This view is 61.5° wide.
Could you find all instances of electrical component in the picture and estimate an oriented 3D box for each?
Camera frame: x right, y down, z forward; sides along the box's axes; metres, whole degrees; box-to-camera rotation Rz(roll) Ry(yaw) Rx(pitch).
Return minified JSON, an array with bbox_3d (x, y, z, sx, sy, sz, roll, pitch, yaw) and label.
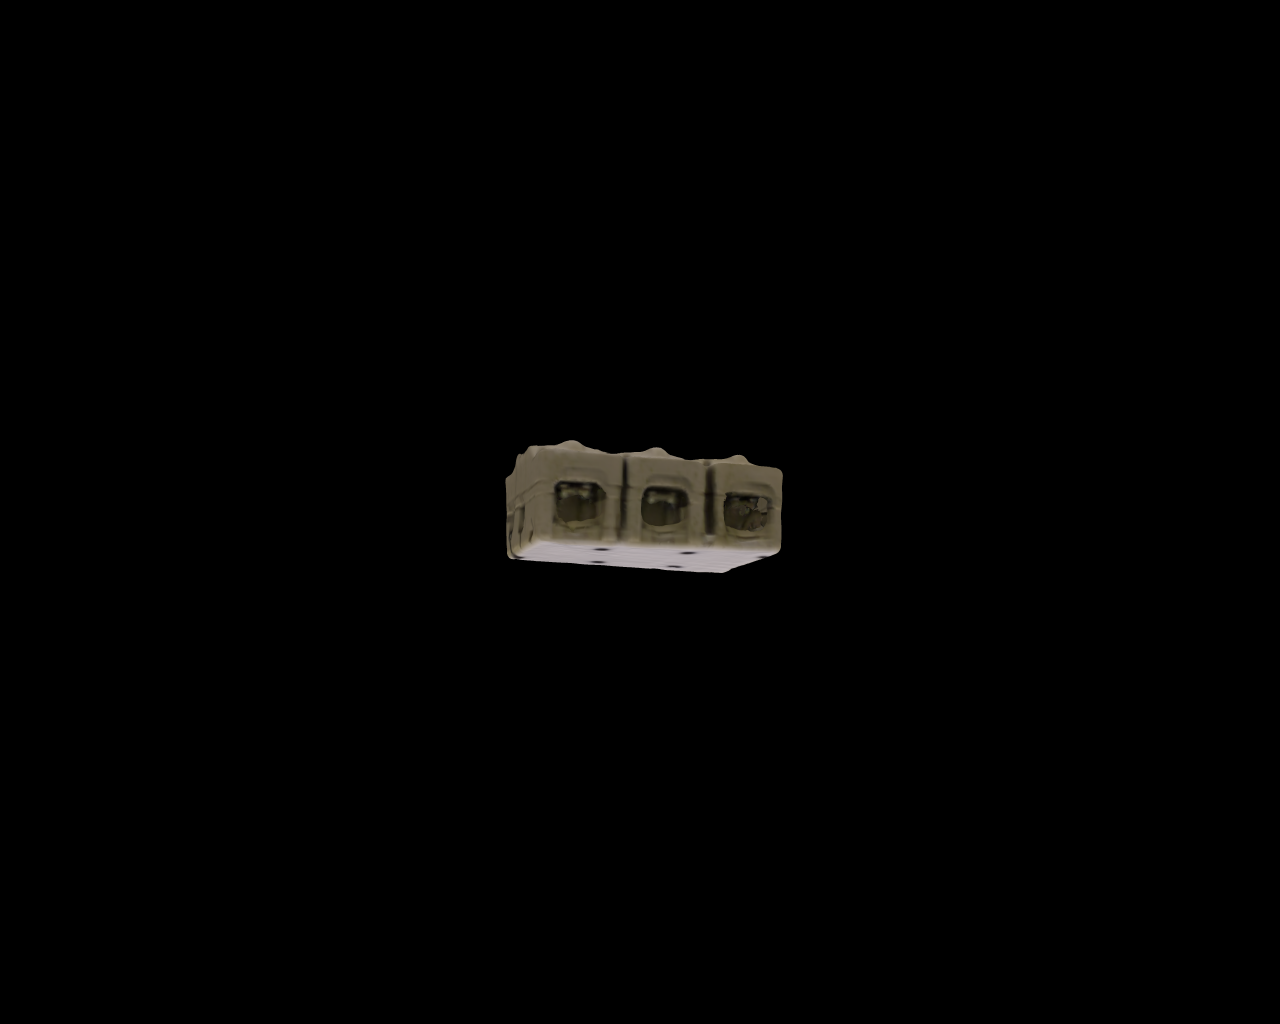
[{"bbox_3d":[0.001,-0.003,0.650,0.150,0.061,0.089,4,-11,-20],"label":"electrical component"}]
